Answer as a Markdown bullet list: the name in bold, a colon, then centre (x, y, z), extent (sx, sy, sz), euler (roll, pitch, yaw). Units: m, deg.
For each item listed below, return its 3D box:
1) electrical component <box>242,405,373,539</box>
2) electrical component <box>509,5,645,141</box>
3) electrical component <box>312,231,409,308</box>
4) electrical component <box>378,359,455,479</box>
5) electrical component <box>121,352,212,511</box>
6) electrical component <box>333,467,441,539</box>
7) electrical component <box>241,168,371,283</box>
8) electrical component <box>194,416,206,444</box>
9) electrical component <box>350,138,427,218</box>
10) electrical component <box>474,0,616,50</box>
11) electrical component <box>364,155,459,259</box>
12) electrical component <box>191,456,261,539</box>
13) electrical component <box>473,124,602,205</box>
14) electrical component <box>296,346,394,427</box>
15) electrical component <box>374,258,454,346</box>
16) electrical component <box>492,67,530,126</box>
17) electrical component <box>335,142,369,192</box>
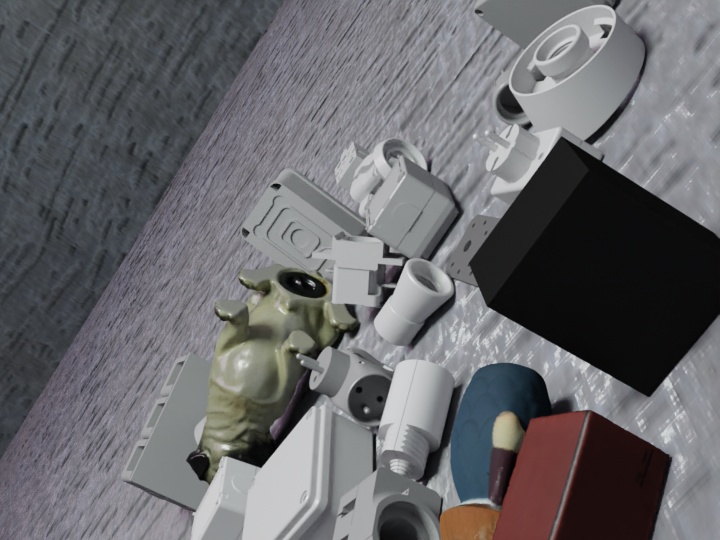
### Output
- **electrical component**: centre (-0.040, 0.179, 0.820), extent (0.108, 0.056, 0.108), euler (-52, 19, 28)
- **electrical component**: centre (0.158, -0.140, 0.776), extent (0.099, 0.064, 0.099), euler (-34, 28, 22)
- **electrical component**: centre (0.000, 0.000, 0.960), extent (0.042, 0.081, 0.063), euler (-34, -52, -77)
- **electrical component**: centre (0.036, 0.107, 0.739), extent (0.043, 0.043, 0.081), euler (-38, 29, 52)
- **electrical component**: centre (-0.187, 0.179, 1.183), extent (0.062, 0.089, 0.150), euler (-22, 42, 64)
- **electrical component**: centre (0.016, 0.177, 0.675), extent (0.055, 0.050, 0.089), euler (-46, 23, 43)
- **electrical component**: centre (-0.054, -0.041, 1.101), extent (0.078, 0.113, 0.057), euler (-53, 1, 25)
- **electrical component**: centre (-0.137, 0.166, 1.123), extent (0.047, 0.055, 0.055), euler (-49, 21, 26)
- **electrical component**: centre (0.029, -0.091, 1.048), extent (0.057, 0.058, 0.078), euler (-48, 21, 44)
- **electrical component**: centre (0.154, -0.231, 0.877), extent (0.057, 0.078, 0.113), euler (-64, 17, -18)
- **electrical component**: centre (0.045, -0.055, 0.950), extent (0.061, 0.061, 0.096), euler (-56, 10, 14)
- **electrical component**: centre (-0.113, 0.226, 0.958), extent (0.061, 0.061, 0.096), euler (-90, 25, -58)
- **electrical component**: centre (0.114, -0.076, 0.748), extent (0.047, 0.077, 0.066), euler (-64, 17, -9)
- **electrical component**: centre (-0.014, 0.085, 0.854), extent (0.043, 0.079, 0.077), euler (-64, 17, 4)
- **electrical component**: centre (0.040, 0.029, 0.857), extent (0.065, 0.044, 0.044), euler (-56, 17, 30)
- **electrical component**: centre (0.128, -0.144, 0.881), extent (0.040, 0.040, 0.046), euler (-53, 13, 24)
- **electrical component**: centre (0.008, -0.098, 1.119), extent (0.048, 0.055, 0.066), euler (-55, 18, 19)
